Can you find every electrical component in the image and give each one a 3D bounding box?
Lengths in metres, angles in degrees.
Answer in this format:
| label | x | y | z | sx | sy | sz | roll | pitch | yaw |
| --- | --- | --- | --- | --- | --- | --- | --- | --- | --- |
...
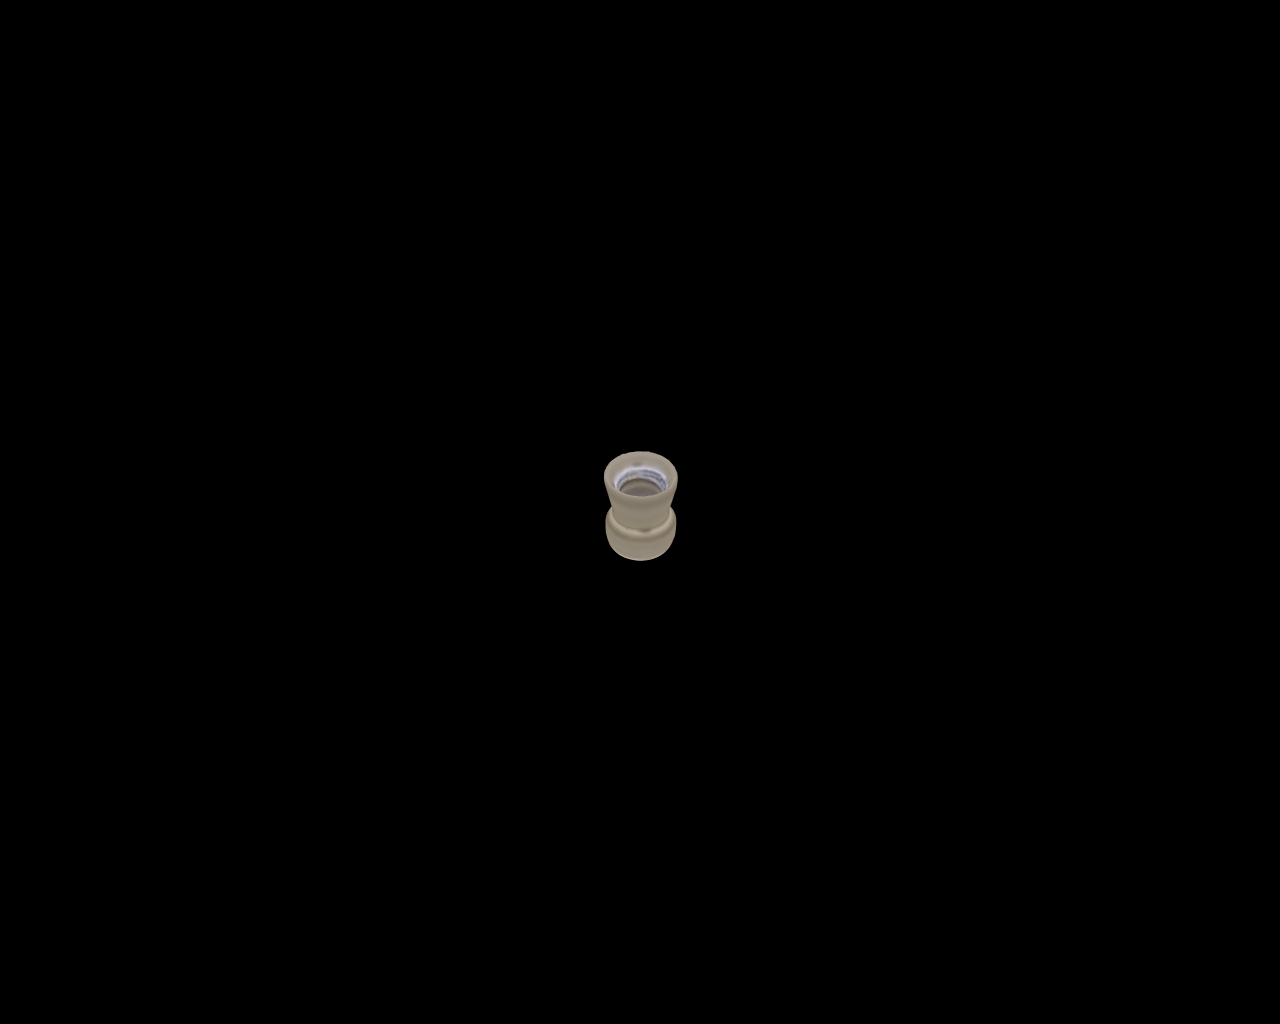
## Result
| label | x | y | z | sx | sy | sz | roll | pitch | yaw |
| --- | --- | --- | --- | --- | --- | --- | --- | --- | --- |
| electrical component | 0.001 | -0.003 | 0.650 | 0.045 | 0.055 | 0.045 | 0 | 42 | 0 |
